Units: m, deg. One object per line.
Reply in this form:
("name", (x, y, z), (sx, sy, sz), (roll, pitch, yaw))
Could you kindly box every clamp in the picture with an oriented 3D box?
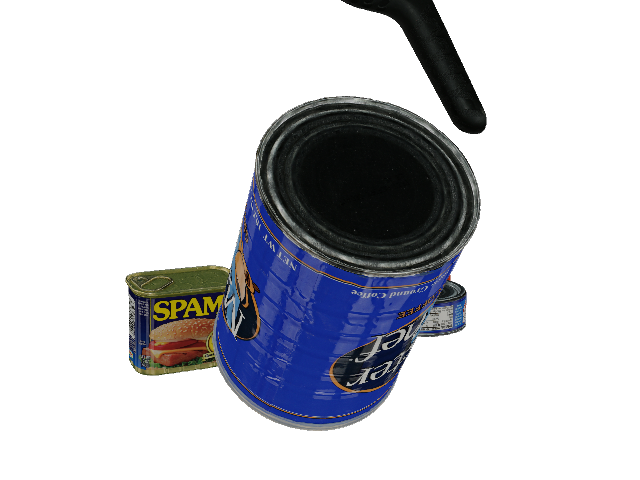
("clamp", (0.062, -0.179, 0.757), (0.210, 0.164, 0.036), (27, -26, -10))

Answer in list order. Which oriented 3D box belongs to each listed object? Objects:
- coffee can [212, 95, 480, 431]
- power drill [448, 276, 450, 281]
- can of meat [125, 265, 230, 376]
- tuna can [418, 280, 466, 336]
("coffee can", (0.007, 0.015, 0.521), (0.102, 0.103, 0.140), (0, -37, -15))
("power drill", (0.057, 0.063, 1.233), (0.188, 0.057, 0.184), (1, 28, 6))
("can of meat", (-0.130, 0.075, 0.999), (0.102, 0.084, 0.057), (-5, 20, -24))
("tuna can", (0.092, 0.059, 0.983), (0.086, 0.034, 0.086), (1, 13, 0))
